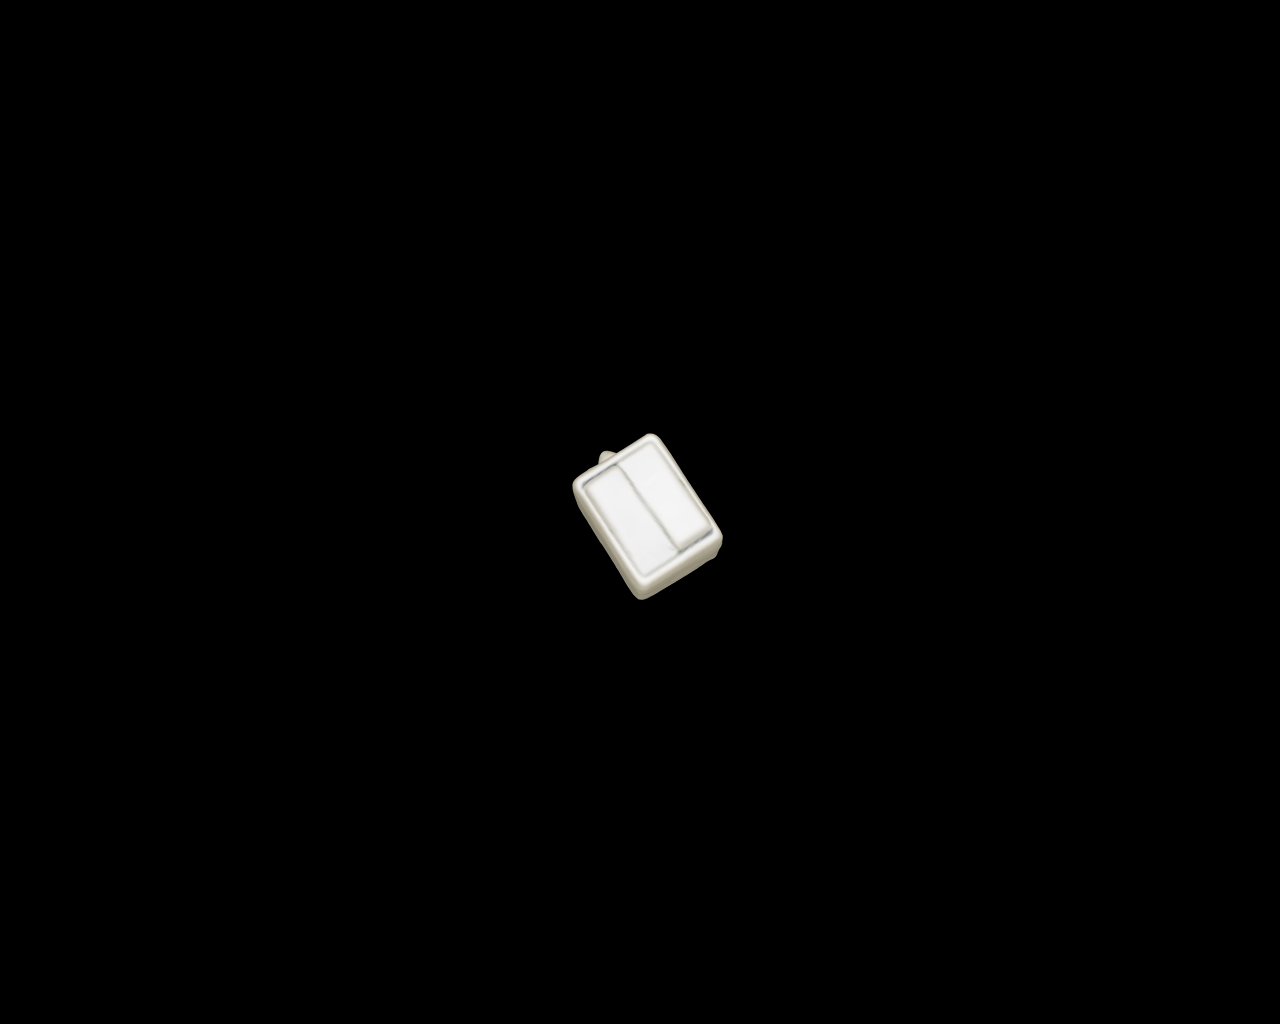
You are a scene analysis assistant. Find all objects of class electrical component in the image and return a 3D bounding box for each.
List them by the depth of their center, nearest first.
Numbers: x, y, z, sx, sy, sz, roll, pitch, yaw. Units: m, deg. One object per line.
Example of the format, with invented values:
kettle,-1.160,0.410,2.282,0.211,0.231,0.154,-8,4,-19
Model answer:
electrical component,0.001,-0.003,0.650,0.062,0.096,0.061,-31,-11,-7
